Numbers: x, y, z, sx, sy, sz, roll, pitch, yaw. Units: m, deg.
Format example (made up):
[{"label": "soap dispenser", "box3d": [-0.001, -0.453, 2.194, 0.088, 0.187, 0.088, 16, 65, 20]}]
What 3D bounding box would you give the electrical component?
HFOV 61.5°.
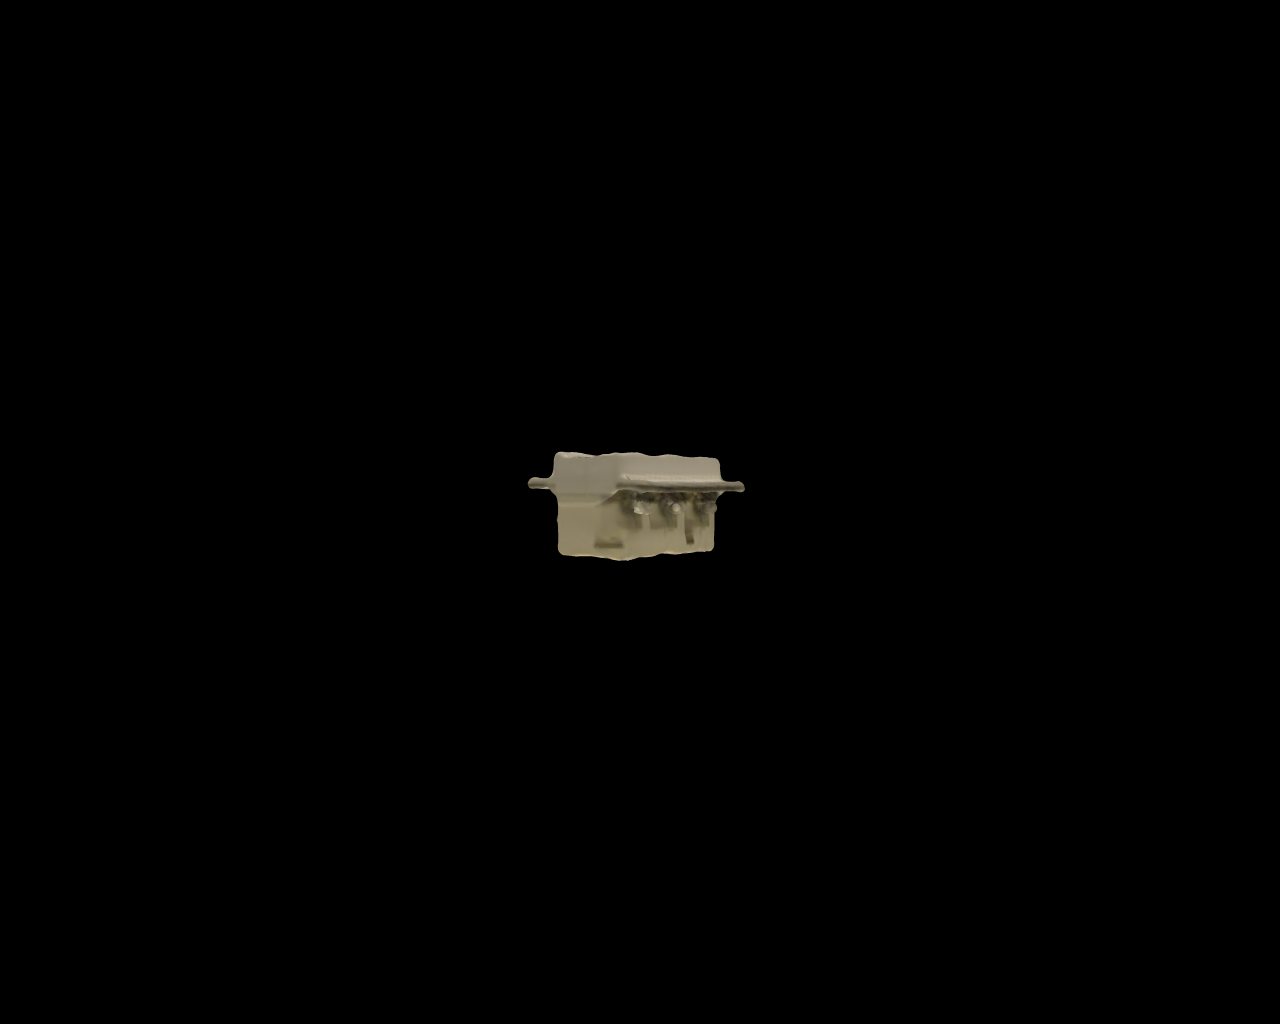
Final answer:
[{"label": "electrical component", "box3d": [0.001, -0.003, 0.650, 0.079, 0.063, 0.121, 0, 0, 32]}]
